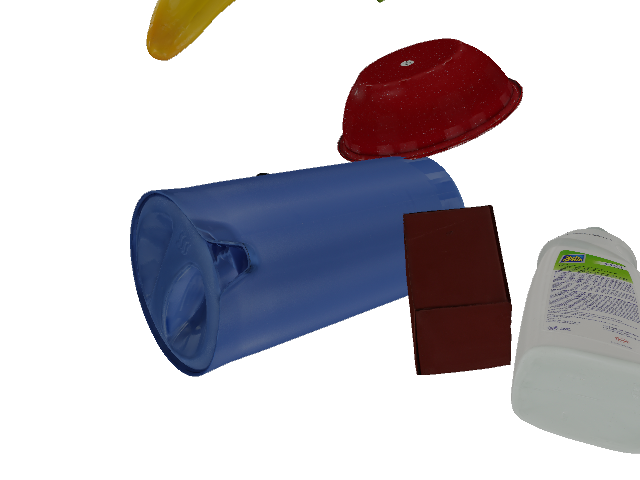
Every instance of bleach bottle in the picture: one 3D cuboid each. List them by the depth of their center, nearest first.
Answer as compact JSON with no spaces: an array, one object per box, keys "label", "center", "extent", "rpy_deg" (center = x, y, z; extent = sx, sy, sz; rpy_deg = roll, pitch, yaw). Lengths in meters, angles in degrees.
[{"label":"bleach bottle","center":[0.201,0.052,0.776],"extent":[0.103,0.068,0.250],"rpy_deg":[14,26,12]}]

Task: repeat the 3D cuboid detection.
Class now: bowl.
[{"label":"bowl","center":[0.082,-0.124,0.886],"extent":[0.162,0.055,0.162],"rpy_deg":[-18,24,8]}]

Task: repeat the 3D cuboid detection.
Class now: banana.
[{"label":"banana","center":[-0.037,-0.172,0.691],"extent":[0.197,0.069,0.037],"rpy_deg":[-23,-10,-32]}]

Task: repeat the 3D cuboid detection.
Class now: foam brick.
[{"label":"foam brick","center":[0.074,0.026,0.582],"extent":[0.051,0.053,0.078],"rpy_deg":[-4,43,3]}]

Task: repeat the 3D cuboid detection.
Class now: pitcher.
[{"label":"pitcher","center":[-0.016,0.008,0.812],"extent":[0.242,0.145,0.149],"rpy_deg":[-14,39,-32]}]

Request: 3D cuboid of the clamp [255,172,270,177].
[{"label":"clamp","center":[0.023,-0.002,1.041],"extent":[0.210,0.036,0.164],"rpy_deg":[19,23,-1]}]
